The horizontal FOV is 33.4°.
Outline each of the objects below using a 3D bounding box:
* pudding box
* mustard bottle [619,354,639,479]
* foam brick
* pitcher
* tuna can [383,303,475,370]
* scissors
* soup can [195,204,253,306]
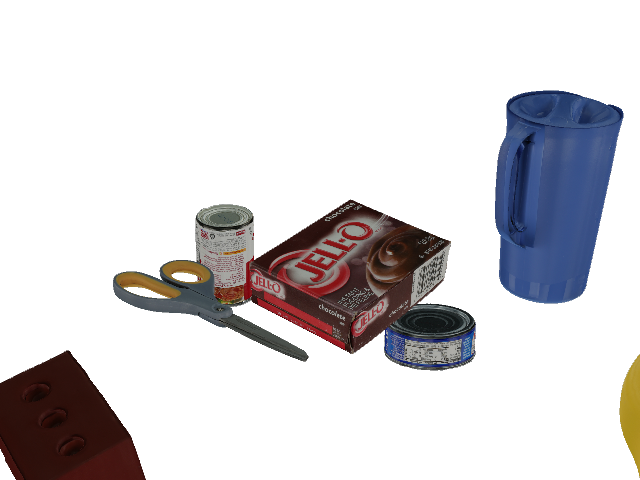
[{"bbox_3d":[0.021,0.021,0.729,0.090,0.039,0.113,25,38,31],"label":"pudding box"},{"bbox_3d":[0.199,0.097,0.529,0.096,0.058,0.191,4,39,10],"label":"mustard bottle"},{"bbox_3d":[-0.128,0.105,0.534,0.052,0.051,0.078,-26,42,-24],"label":"foam brick"},{"bbox_3d":[0.272,-0.048,1.279,0.149,0.243,0.145,2,26,0],"label":"pitcher"},{"bbox_3d":[0.102,0.088,0.995,0.086,0.034,0.086,-1,17,0],"label":"tuna can"},{"bbox_3d":[-0.081,0.054,0.902,0.202,0.016,0.096,15,26,22],"label":"scissors"},{"bbox_3d":[-0.111,0.017,1.238,0.068,0.102,0.068,1,25,-1],"label":"soup can"}]
